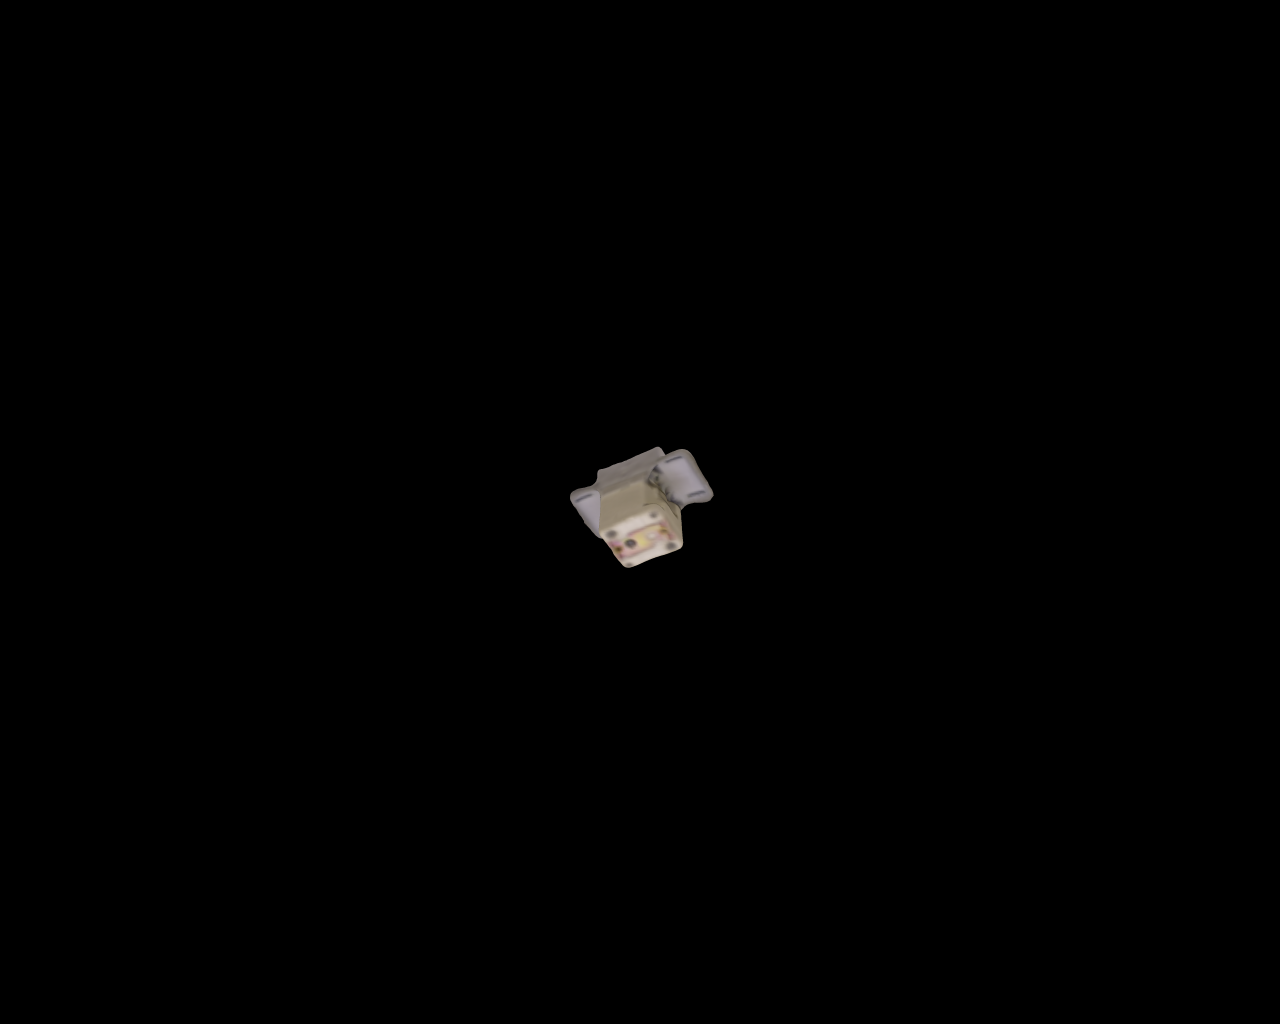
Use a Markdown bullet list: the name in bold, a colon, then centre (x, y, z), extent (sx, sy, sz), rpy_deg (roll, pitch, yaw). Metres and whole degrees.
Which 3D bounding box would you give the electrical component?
- **electrical component**: centre (0.001, -0.003, 0.650), extent (0.081, 0.042, 0.064), rpy_deg (-22, 38, 18)
